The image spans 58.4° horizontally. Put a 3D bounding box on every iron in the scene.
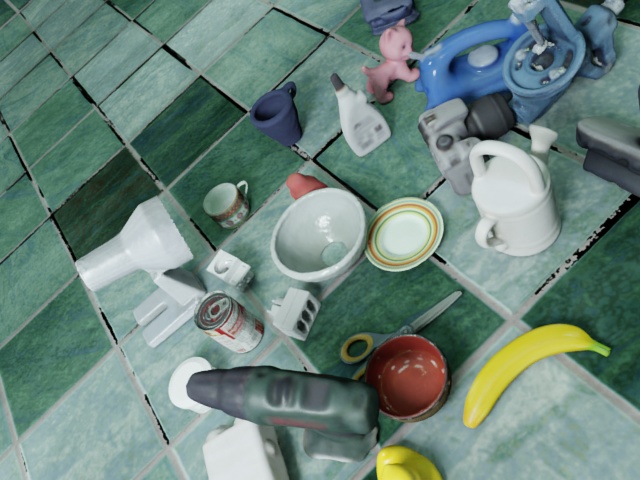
[{"bbox_3d":[0.271,-0.299,0.928,0.258,0.142,0.118,-21,52,16],"label":"iron"}]

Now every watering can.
[{"bbox_3d":[0.254,-0.073,0.754,0.100,0.195,0.173,2,61,31],"label":"watering can"}]

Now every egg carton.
[{"bbox_3d":[-0.098,0.312,0.781,0.107,0.070,0.150,-33,50,7],"label":"egg carton"}]

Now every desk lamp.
[{"bbox_3d":[-0.283,0.053,0.961,0.203,0.214,0.117,-42,49,-1],"label":"desk lamp"}]

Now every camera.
[{"bbox_3d":[0.233,-0.168,0.890,0.136,0.101,0.143,-27,50,11],"label":"camera"}]

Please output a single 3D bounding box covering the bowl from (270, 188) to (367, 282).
[{"bbox_3d":[0.008,0.003,0.921,0.167,0.075,0.167,-14,54,21],"label":"bowl"}]

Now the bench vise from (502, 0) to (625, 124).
[{"bbox_3d":[0.342,-0.305,0.839,0.121,0.220,0.207,29,77,39],"label":"bench vise"}]

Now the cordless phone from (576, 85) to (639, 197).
[{"bbox_3d":[0.399,-0.150,0.728,0.094,0.186,0.147,-49,49,-7],"label":"cordless phone"}]

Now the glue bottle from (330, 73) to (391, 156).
[{"bbox_3d":[0.059,-0.220,0.974,0.078,0.174,0.037,-35,49,5],"label":"glue bottle"}]

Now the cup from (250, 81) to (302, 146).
[{"bbox_3d":[-0.069,-0.239,1.111,0.091,0.095,0.118,21,72,37],"label":"cup"}]

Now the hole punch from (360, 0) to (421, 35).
[{"bbox_3d":[0.137,-0.488,1.161,0.108,0.091,0.101,-15,54,20],"label":"hole punch"}]

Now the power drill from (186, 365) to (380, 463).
[{"bbox_3d":[-0.023,0.214,0.711,0.228,0.209,0.075,-6,58,27],"label":"power drill"}]

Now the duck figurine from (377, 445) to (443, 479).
[{"bbox_3d":[0.098,0.287,0.676,0.077,0.086,0.104,-39,49,1],"label":"duck figurine"}]

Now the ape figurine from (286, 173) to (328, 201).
[{"bbox_3d":[-0.026,-0.085,0.987,0.075,0.092,0.078,4,62,31],"label":"ape figurine"}]

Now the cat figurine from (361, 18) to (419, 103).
[{"bbox_3d":[0.128,-0.336,1.049,0.128,0.118,0.067,-41,49,0],"label":"cat figurine"}]
